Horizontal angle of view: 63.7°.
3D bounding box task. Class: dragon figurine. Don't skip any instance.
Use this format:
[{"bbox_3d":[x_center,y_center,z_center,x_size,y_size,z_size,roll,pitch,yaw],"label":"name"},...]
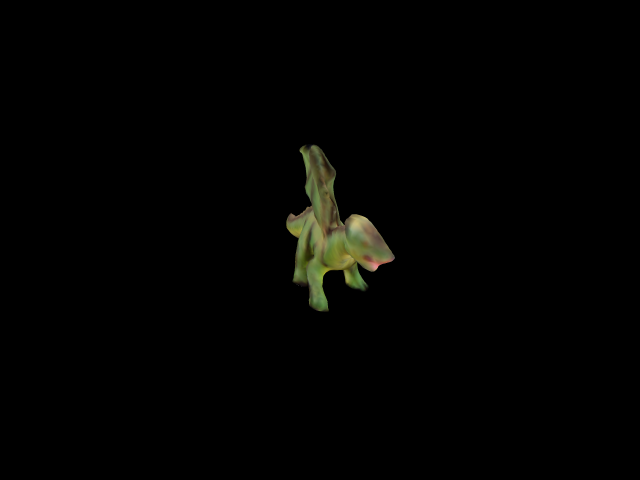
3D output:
[{"bbox_3d":[0.003,-0.043,0.850,0.123,0.238,0.417,-11,30,-20],"label":"dragon figurine"}]
